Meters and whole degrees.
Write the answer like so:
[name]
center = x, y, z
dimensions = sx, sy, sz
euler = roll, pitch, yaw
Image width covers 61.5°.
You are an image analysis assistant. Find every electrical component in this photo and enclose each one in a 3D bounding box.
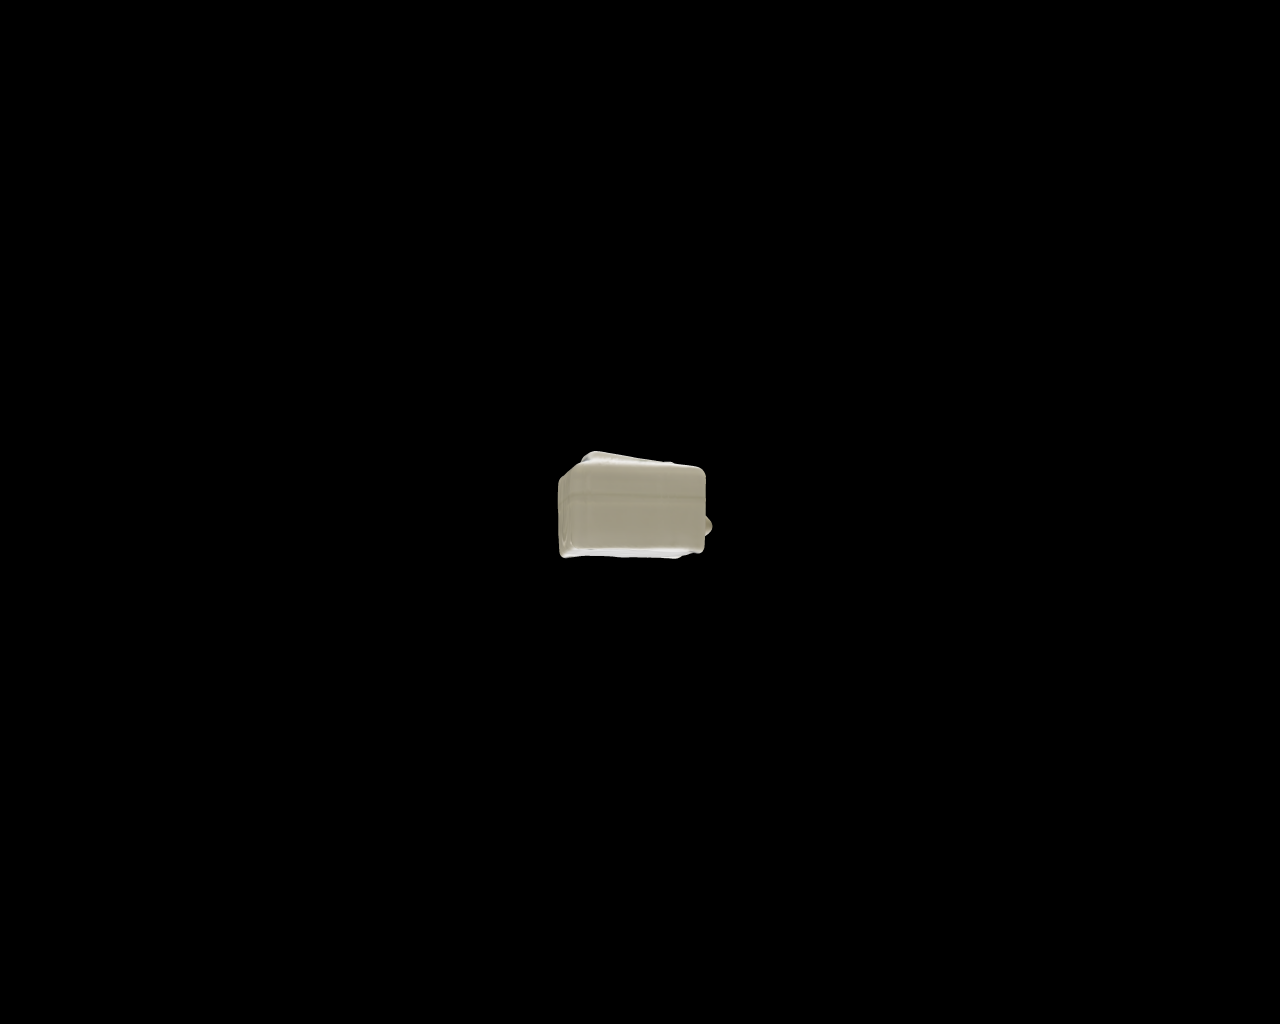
[electrical component]
center = 0.001, -0.003, 0.650
dimensions = 0.096, 0.061, 0.061
euler = 2, -7, -14
